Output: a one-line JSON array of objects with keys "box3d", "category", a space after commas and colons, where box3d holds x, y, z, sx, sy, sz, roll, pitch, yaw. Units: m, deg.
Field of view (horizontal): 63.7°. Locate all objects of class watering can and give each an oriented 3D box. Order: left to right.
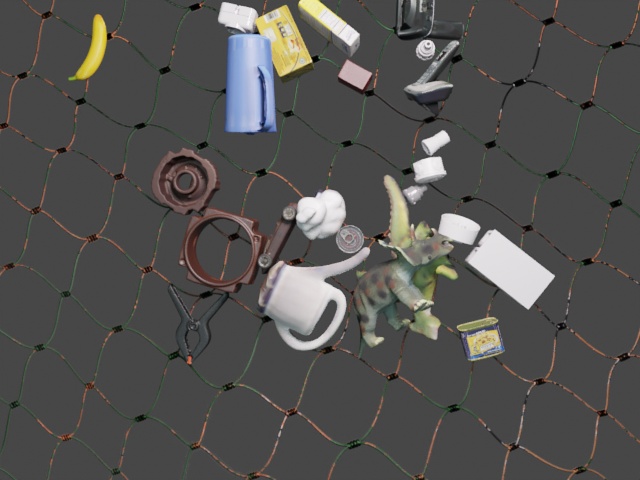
[{"box3d": [-0.030, 0.124, 1.300, 0.224, 0.105, 0.342, 26, 111, 2], "category": "watering can"}]

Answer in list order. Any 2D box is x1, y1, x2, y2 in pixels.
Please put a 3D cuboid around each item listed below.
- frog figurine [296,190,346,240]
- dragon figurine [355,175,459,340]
[{"box3d": [0.004, -0.065, 1.294, 0.123, 0.159, 0.137, 42, 92, 1], "category": "frog figurine"}, {"box3d": [0.199, 0.064, 1.315, 0.241, 0.122, 0.412, -35, 84, 10], "category": "dragon figurine"}]
